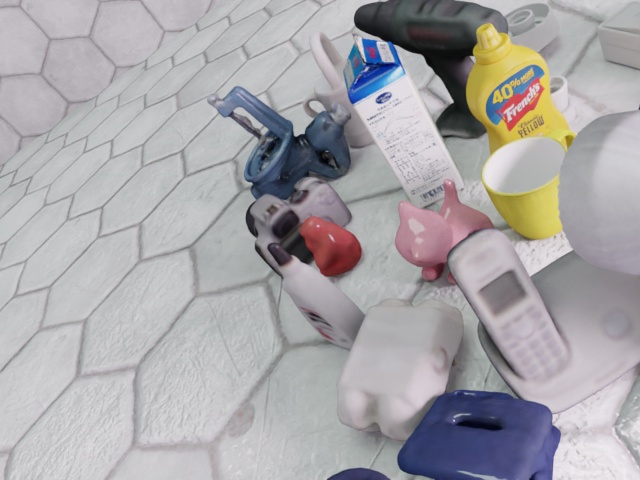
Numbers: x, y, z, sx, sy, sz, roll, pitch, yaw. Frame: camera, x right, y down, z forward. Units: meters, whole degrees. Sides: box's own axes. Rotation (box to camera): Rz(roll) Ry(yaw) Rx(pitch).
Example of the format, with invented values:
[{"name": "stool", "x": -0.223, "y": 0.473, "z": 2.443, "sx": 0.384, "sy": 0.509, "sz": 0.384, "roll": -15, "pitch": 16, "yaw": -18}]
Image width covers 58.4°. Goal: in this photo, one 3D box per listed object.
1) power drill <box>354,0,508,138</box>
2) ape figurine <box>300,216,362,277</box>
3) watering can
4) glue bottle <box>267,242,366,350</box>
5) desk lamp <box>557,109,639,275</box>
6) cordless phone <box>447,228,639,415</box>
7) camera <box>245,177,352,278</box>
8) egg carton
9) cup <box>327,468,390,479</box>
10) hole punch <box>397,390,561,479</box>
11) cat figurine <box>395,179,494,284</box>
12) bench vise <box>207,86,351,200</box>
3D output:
[{"name": "power drill", "x": 0.167, "y": -0.246, "z": 0.802, "sx": 0.228, "sy": 0.209, "sz": 0.076, "roll": 15, "pitch": 61, "yaw": 49}, {"name": "ape figurine", "x": 0.007, "y": 0.003, "z": 0.763, "sx": 0.076, "sy": 0.092, "sz": 0.078, "roll": -10, "pitch": 43, "yaw": 34}, {"name": "watering can", "x": 0.047, "y": -0.260, "z": 0.939, "sx": 0.173, "sy": 0.195, "sz": 0.100, "roll": -34, "pitch": 35, "yaw": 5}, {"name": "glue bottle", "x": -0.007, "y": 0.060, "z": 0.638, "sx": 0.077, "sy": 0.174, "sz": 0.037, "roll": 6, "pitch": 54, "yaw": 45}, {"name": "desk lamp", "x": 0.289, "y": 0.011, "z": 0.394, "sx": 0.118, "sy": 0.214, "sz": 0.202, "roll": -46, "pitch": 35, "yaw": -12}, {"name": "cordless phone", "x": 0.191, "y": 0.044, "z": 0.469, "sx": 0.147, "sy": 0.186, "sz": 0.094, "roll": -37, "pitch": 35, "yaw": 1}, {"name": "camera", "x": -0.052, "y": -0.036, "z": 0.853, "sx": 0.143, "sy": 0.101, "sz": 0.136, "roll": -45, "pitch": 35, "yaw": -10}, {"name": "egg carton", "x": 0.082, "y": 0.126, "z": 0.574, "sx": 0.107, "sy": 0.070, "sz": 0.150, "roll": -3, "pitch": 47, "yaw": 40}, {"name": "cup", "x": 0.047, "y": 0.249, "z": 0.442, "sx": 0.091, "sy": 0.095, "sz": 0.117, "roll": -33, "pitch": 35, "yaw": 8}, {"name": "hole punch", "x": 0.129, "y": 0.167, "z": 0.466, "sx": 0.108, "sy": 0.091, "sz": 0.101, "roll": -5, "pitch": 46, "yaw": 39}, {"name": "cat figurine", "x": 0.131, "y": -0.011, "z": 0.645, "sx": 0.067, "sy": 0.118, "sz": 0.128, "roll": 6, "pitch": 54, "yaw": 45}, {"name": "bench vise", "x": -0.063, "y": -0.179, "z": 0.921, "sx": 0.207, "sy": 0.220, "sz": 0.121, "roll": -37, "pitch": 35, "yaw": 1}]
